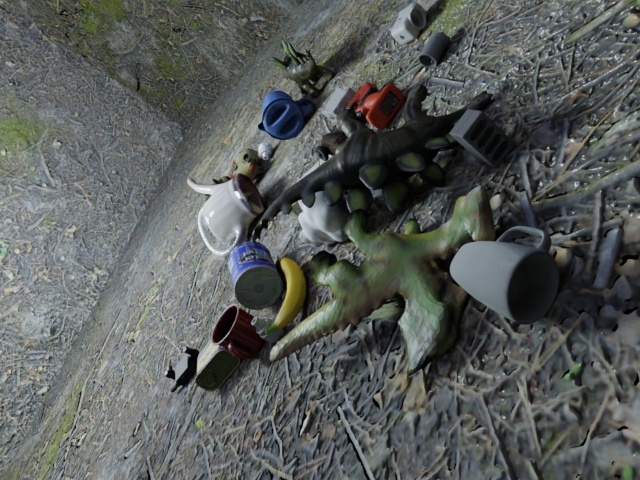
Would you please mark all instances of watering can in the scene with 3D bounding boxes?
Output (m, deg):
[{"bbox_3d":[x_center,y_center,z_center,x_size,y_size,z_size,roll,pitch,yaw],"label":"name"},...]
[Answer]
[{"bbox_3d":[-0.286,-0.114,1.526,0.222,0.354,0.103,-39,-33,16],"label":"watering can"}]

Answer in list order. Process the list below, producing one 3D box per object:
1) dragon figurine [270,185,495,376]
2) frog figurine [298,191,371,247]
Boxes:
[{"bbox_3d":[0.092,0.085,0.729,0.121,0.408,0.247,33,8,-33],"label":"dragon figurine"},{"bbox_3d":[0.003,-0.051,1.004,0.157,0.137,0.124,-40,4,25],"label":"frog figurine"}]
